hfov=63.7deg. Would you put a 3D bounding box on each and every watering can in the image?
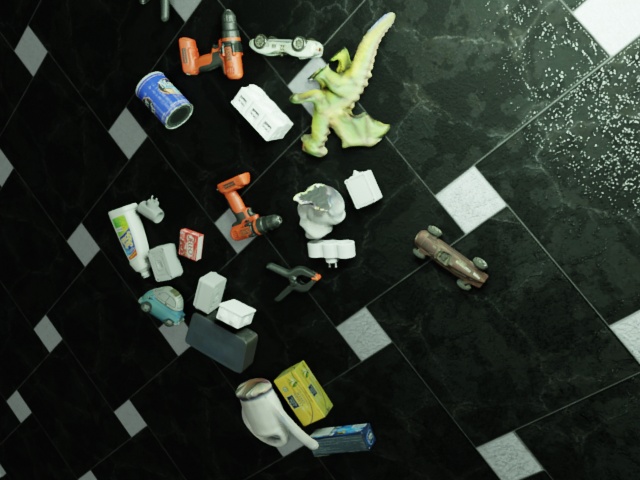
[{"bbox_3d":[-0.148,0.544,1.607,0.345,0.105,0.223,-15,99,47],"label":"watering can"}]

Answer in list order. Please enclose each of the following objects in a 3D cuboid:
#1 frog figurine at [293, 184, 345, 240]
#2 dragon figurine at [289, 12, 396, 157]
[{"bbox_3d":[0.004,-0.071,1.414,0.137,0.125,0.156,5,143,16],"label":"frog figurine"},{"bbox_3d":[0.083,-0.351,1.307,0.405,0.125,0.241,-31,106,31],"label":"dragon figurine"}]
